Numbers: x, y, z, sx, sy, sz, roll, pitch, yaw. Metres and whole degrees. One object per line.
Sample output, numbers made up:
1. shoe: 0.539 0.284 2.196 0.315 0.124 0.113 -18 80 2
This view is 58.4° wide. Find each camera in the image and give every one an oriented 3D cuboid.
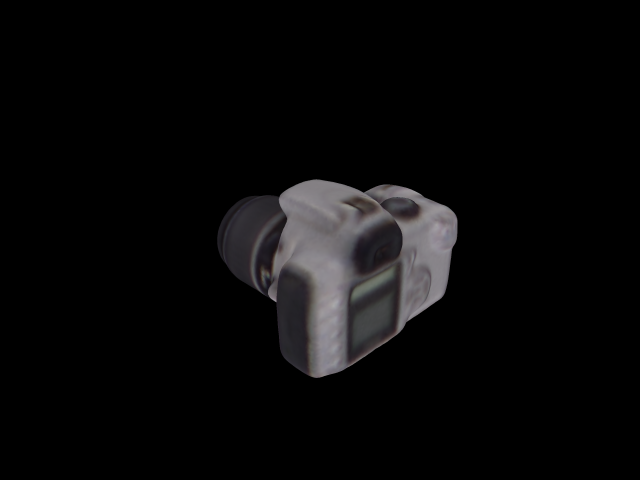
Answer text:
1. camera: 0.004 0.001 0.400 0.136 0.101 0.143 25 37 39
